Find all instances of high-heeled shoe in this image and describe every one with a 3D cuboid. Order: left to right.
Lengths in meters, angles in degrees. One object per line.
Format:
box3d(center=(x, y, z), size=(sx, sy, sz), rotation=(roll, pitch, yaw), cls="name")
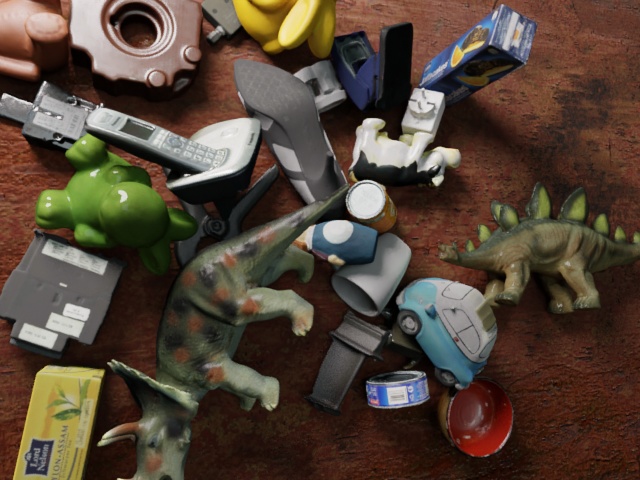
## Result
box3d(center=(-0.042, -0.136, 0.754), size=(0.086, 0.145, 0.249), rotation=(-30, 66, -18), cls="high-heeled shoe")

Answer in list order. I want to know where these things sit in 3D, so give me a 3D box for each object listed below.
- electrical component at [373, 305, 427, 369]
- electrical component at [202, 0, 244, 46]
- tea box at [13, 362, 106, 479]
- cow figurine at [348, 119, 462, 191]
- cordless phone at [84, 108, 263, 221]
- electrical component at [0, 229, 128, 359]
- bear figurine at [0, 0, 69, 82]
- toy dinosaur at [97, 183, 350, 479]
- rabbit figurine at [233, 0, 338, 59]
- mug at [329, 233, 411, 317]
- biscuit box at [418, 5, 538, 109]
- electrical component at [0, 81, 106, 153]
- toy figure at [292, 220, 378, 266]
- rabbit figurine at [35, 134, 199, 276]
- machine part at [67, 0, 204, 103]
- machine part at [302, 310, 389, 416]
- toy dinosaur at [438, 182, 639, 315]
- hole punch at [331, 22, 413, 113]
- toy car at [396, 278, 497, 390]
box3d(center=(0.113, 0.140, 0.774), size=(0.102, 0.045, 0.078), rotation=(17, 51, -19), cls="electrical component")
box3d(center=(-0.135, -0.315, 0.748), size=(0.063, 0.021, 0.094), rotation=(42, 74, -10), cls="electrical component")
box3d(center=(-0.291, 0.228, 0.598), size=(0.068, 0.098, 0.169), rotation=(10, 80, -18), cls="tea box")
box3d(center=(0.127, -0.111, 0.790), size=(0.167, 0.068, 0.098), rotation=(13, 86, -14), cls="cow figurine")
box3d(center=(-0.166, -0.115, 0.626), size=(0.184, 0.088, 0.147), rotation=(23, 35, -14), cls="cordless phone")
box3d(center=(-0.305, 0.067, 0.631), size=(0.115, 0.058, 0.134), rotation=(25, 77, -13), cls="electrical component")
box3d(center=(-0.392, -0.244, 0.601), size=(0.196, 0.132, 0.120), rotation=(-6, 79, -25), cls="bear figurine")
box3d(center=(-0.120, 0.090, 0.631), size=(0.192, 0.131, 0.404), rotation=(21, 88, -22), cls="toy dinosaur")
box3d(center=(-0.032, -0.321, 0.694), size=(0.122, 0.173, 0.162), rotation=(-3, 84, -47), cls="rabbit figurine")
box3d(center=(0.070, 0.035, 0.757), size=(0.109, 0.080, 0.107), rotation=(41, 64, 9), cls="mug")
box3d(center=(0.213, -0.249, 0.762), size=(0.059, 0.203, 0.063), rotation=(21, 80, -14), cls="biscuit box")
box3d(center=(-0.329, -0.150, 0.652), size=(0.119, 0.048, 0.075), rotation=(24, 77, -17), cls="electrical component")
box3d(center=(-0.001, -0.002, 0.714), size=(0.155, 0.064, 0.057), rotation=(8, 117, 13), cls="toy figure")
box3d(center=(-0.220, -0.024, 0.598), size=(0.159, 0.170, 0.121), rotation=(44, 76, -36), cls="rabbit figurine")
box3d(center=(-0.234, -0.268, 0.692), size=(0.179, 0.056, 0.179), rotation=(2, 82, -18), cls="machine part")
box3d(center=(0.034, 0.171, 0.733), size=(0.084, 0.039, 0.139), rotation=(28, 83, 27), cls="machine part")
box3d(center=(0.381, 0.017, 0.847), size=(0.471, 0.105, 0.198), rotation=(5, 79, -23), cls="toy dinosaur")
box3d(center=(0.075, -0.245, 0.767), size=(0.142, 0.092, 0.115), rotation=(-43, 135, -54), cls="hole punch")
box3d(center=(0.186, 0.116, 0.737), size=(0.109, 0.103, 0.161), rotation=(-22, 78, -48), cls="toy car")
